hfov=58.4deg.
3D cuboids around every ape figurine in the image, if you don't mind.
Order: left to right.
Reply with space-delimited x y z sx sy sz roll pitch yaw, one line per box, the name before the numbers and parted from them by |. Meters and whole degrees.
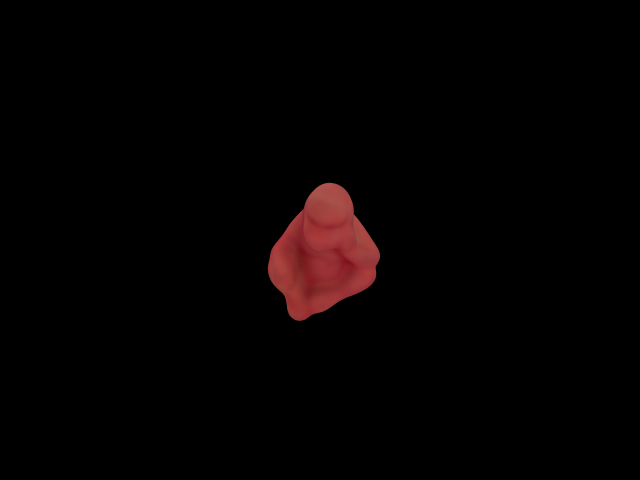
ape figurine | 0.004 0.001 0.400 0.077 0.092 0.076 8 44 9
